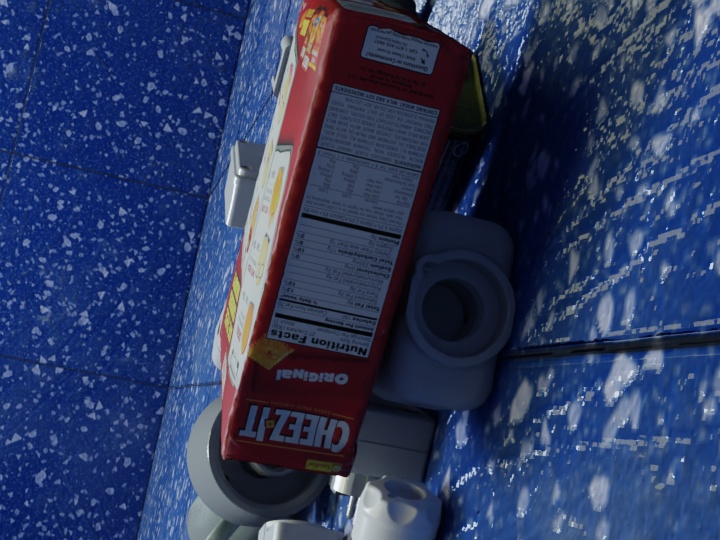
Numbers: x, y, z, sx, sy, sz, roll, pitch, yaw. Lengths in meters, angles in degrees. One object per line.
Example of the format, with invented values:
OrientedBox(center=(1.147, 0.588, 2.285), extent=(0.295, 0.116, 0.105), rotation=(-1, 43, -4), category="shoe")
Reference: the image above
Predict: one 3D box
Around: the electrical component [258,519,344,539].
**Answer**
OrientedBox(center=(-0.047, 0.211, 0.754), extent=(0.089, 0.050, 0.055), rotation=(121, 157, -55), category="electrical component")

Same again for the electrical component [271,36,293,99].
OrientedBox(center=(-0.030, -0.171, 0.961), extent=(0.055, 0.089, 0.050), rotation=(-108, 33, -67), category="electrical component")

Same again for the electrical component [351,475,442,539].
OrientedBox(center=(0.016, 0.142, 0.558), extent=(0.043, 0.043, 0.062), rotation=(-123, 45, -73), category="electrical component")

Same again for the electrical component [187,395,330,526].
OrientedBox(center=(-0.071, 0.138, 0.813), extent=(0.060, 0.108, 0.108), rotation=(146, 136, -63), category="electrical component")

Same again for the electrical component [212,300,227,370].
OrientedBox(center=(-0.075, 0.062, 0.920), extent=(0.059, 0.095, 0.053), rotation=(119, 159, -52), category="electrical component")

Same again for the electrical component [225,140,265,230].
OrientedBox(center=(-0.068, -0.072, 0.993), extent=(0.108, 0.109, 0.056), rotation=(-109, 31, -67), category="electrical component")

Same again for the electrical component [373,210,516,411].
OrientedBox(center=(0.041, 0.021, 0.541), extent=(0.059, 0.054, 0.095), rotation=(156, 126, -75), category="electrical component")

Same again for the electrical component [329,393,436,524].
OrientedBox(center=(0.004, 0.112, 0.632), extent=(0.083, 0.047, 0.075), rotation=(-163, 85, -78), category="electrical component")
